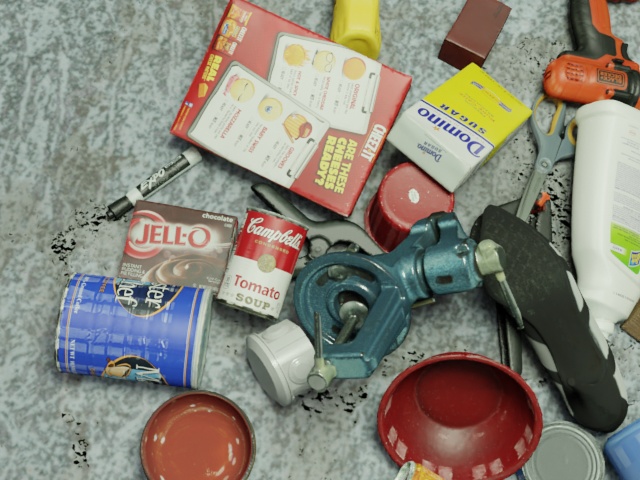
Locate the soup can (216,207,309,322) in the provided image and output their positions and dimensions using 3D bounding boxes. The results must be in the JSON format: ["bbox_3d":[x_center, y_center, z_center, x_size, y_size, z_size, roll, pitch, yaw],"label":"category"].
[{"bbox_3d":[-0.059,0.025,1.085,0.068,0.068,0.102,19,84,2],"label":"soup can"}]

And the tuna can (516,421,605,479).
[{"bbox_3d":[0.244,0.230,1.089,0.086,0.034,0.086,1,71,-4],"label":"tuna can"}]

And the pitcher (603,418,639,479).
[{"bbox_3d":[0.381,0.275,1.030,0.145,0.149,0.243,-29,73,-12],"label":"pitcher"}]

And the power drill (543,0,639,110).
[{"bbox_3d":[0.350,-0.233,1.236,0.184,0.057,0.187,10,69,-12],"label":"power drill"}]

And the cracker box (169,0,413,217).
[{"bbox_3d":[-0.030,-0.142,1.151,0.214,0.072,0.164,25,94,3],"label":"cracker box"}]

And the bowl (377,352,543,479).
[{"bbox_3d":[0.138,0.169,1.065,0.162,0.162,0.055,13,28,0],"label":"bowl"}]

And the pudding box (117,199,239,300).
[{"bbox_3d":[-0.149,0.012,1.130,0.113,0.039,0.090,10,71,-1],"label":"pudding box"}]

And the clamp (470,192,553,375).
[{"bbox_3d":[0.196,0.039,1.147,0.164,0.036,0.209,43,70,1],"label":"clamp"}]

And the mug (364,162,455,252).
[{"bbox_3d":[0.106,-0.040,1.144,0.117,0.081,0.093,-38,78,-15],"label":"mug"}]

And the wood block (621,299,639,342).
[{"bbox_3d":[0.434,0.111,1.113,0.206,0.091,0.090,38,73,8],"label":"wood block"}]

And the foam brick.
[{"bbox_3d":[0.178,-0.238,1.232,0.053,0.051,0.078,29,72,4],"label":"foam brick"}]

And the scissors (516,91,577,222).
[{"bbox_3d":[0.266,-0.082,1.184,0.096,0.016,0.201,15,59,-7],"label":"scissors"}]

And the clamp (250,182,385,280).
[{"bbox_3d":[-0.007,0.001,1.141,0.171,0.039,0.120,3,89,-6],"label":"clamp"}]

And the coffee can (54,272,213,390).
[{"bbox_3d":[-0.184,0.091,1.068,0.140,0.103,0.103,7,71,-2],"label":"coffee can"}]

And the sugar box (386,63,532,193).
[{"bbox_3d":[0.154,-0.125,1.150,0.093,0.048,0.176,40,38,8],"label":"sugar box"}]

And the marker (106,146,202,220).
[{"bbox_3d":[-0.181,-0.061,1.162,0.121,0.020,0.020,-37,78,-15],"label":"marker"}]

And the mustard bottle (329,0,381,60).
[{"bbox_3d":[0.042,-0.295,1.217,0.058,0.096,0.191,4,71,-3],"label":"mustard bottle"}]

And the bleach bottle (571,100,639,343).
[{"bbox_3d":[0.309,-0.016,1.148,0.102,0.068,0.251,19,74,-26],"label":"bleach bottle"}]
